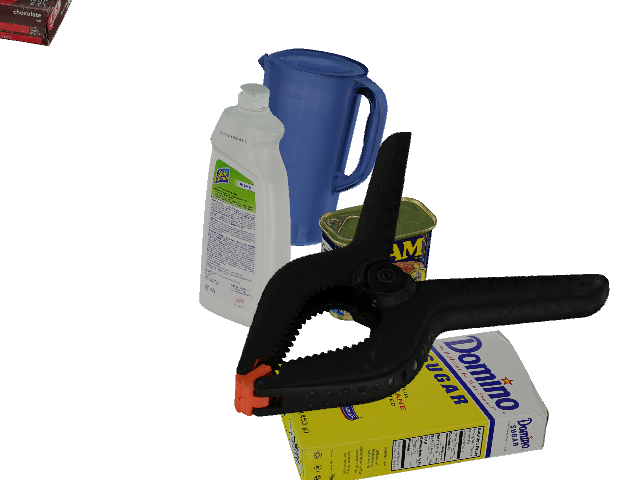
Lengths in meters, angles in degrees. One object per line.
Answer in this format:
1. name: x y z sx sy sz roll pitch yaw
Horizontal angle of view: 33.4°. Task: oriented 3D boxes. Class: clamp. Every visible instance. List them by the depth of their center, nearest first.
1. clamp: 0.031 0.022 0.583 0.209 0.036 0.165 -27 55 -26

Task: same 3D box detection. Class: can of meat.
1. can of meat: 0.049 0.017 0.951 0.102 0.084 0.057 -13 36 -23

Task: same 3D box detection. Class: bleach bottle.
1. bleach bottle: -0.071 -0.037 1.106 0.103 0.251 0.068 19 29 23

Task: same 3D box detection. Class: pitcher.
1. pitcher: -0.013 -0.118 1.380 0.144 0.243 0.149 2 23 -17

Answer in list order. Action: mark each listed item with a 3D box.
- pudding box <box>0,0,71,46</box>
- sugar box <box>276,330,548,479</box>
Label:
1. pudding box: -0.253 -0.205 0.874 0.090 0.039 0.113 9 36 -4
2. sugar box: 0.062 0.117 0.761 0.176 0.048 0.093 -10 37 -9
